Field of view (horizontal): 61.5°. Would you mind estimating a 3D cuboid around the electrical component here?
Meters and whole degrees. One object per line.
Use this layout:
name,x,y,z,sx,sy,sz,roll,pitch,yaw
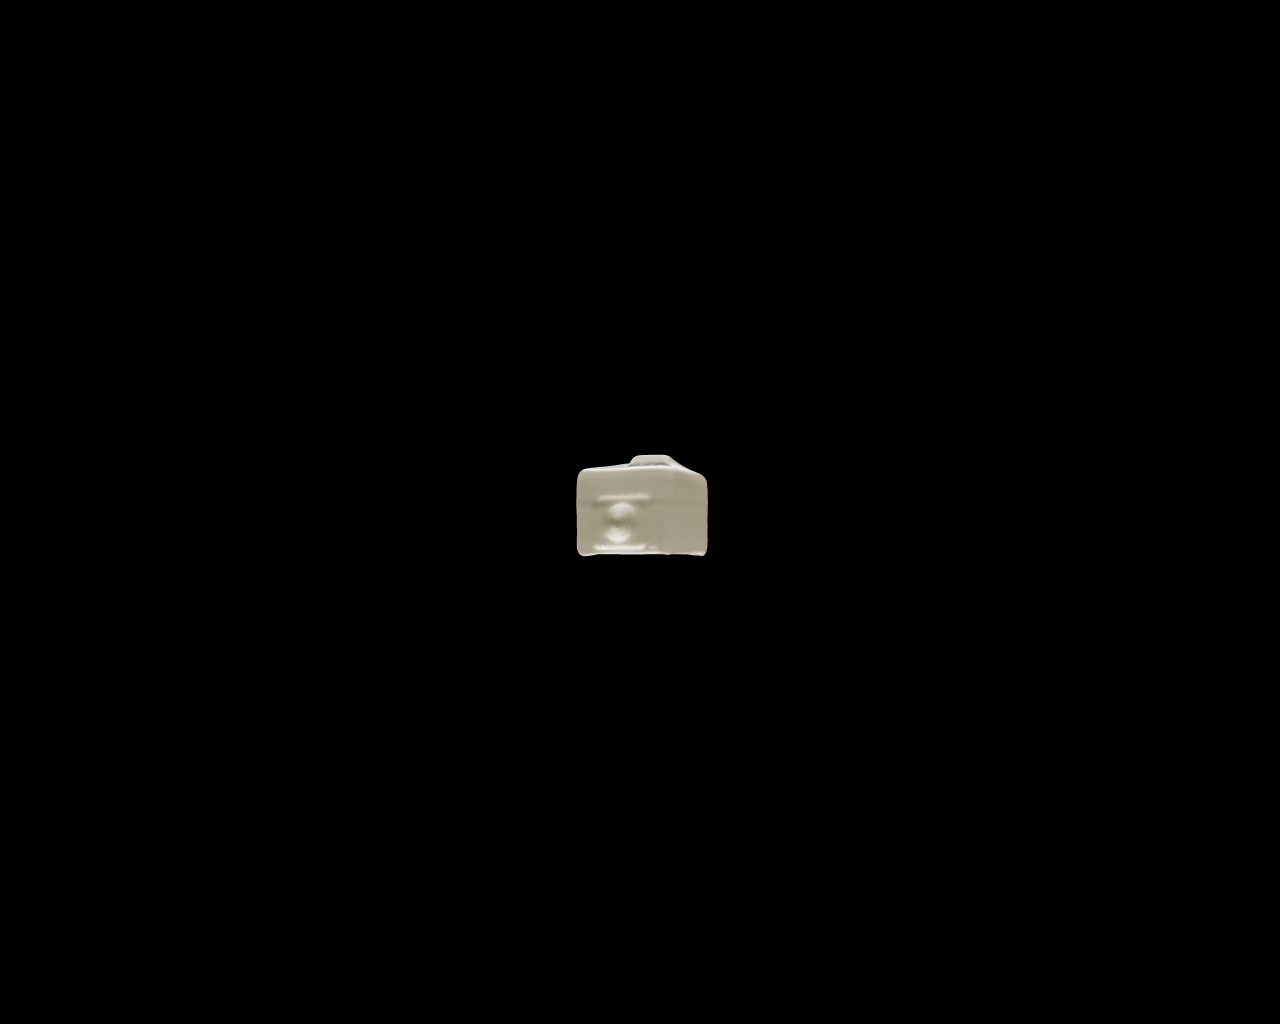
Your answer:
electrical component,0.001,-0.003,0.650,0.062,0.061,0.096,-1,-2,20
